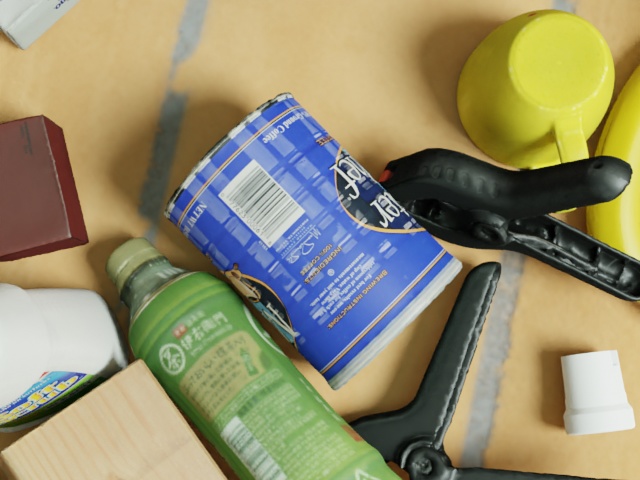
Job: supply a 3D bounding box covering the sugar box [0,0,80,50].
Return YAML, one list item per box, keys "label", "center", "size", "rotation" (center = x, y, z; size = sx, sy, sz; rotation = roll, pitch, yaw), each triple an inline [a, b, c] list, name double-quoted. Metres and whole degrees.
- label: "sugar box"
  center: [-0.213, -0.213, 0.659]
  size: [0.093, 0.048, 0.176]
  rotation: [-44, 85, -5]

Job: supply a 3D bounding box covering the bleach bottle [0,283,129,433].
- label: "bleach bottle"
  center: [-0.166, 0.061, 0.532]
  size: [0.102, 0.251, 0.068]
  rotation: [-26, 85, -2]

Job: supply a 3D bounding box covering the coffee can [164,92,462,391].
- label: "coffee can"
  center: [-0.004, 0.001, 0.610]
  size: [0.103, 0.103, 0.140]
  rotation: [-45, 86, -3]

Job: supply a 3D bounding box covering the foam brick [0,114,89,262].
- label: "foam brick"
  center: [-0.176, -0.030, 0.640]
  size: [0.053, 0.051, 0.078]
  rotation: [-13, 85, -2]

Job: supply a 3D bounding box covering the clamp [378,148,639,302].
- label: "clamp"
  center: [0.105, -0.022, 0.601]
  size: [0.172, 0.120, 0.039]
  rotation: [16, 59, 23]

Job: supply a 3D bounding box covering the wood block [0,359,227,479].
- label: "wood block"
  center: [-0.081, 0.180, 0.591]
  size: [0.090, 0.090, 0.206]
  rotation: [-34, 86, -22]

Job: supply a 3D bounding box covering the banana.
- label: "banana"
  center: [0.200, -0.049, 0.647]
  size: [0.069, 0.037, 0.198]
  rotation: [12, 86, -11]

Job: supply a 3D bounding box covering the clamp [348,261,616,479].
- label: "clamp"
  center: [0.073, 0.136, 0.615]
  size: [0.210, 0.036, 0.165]
  rotation: [-42, 67, 4]
